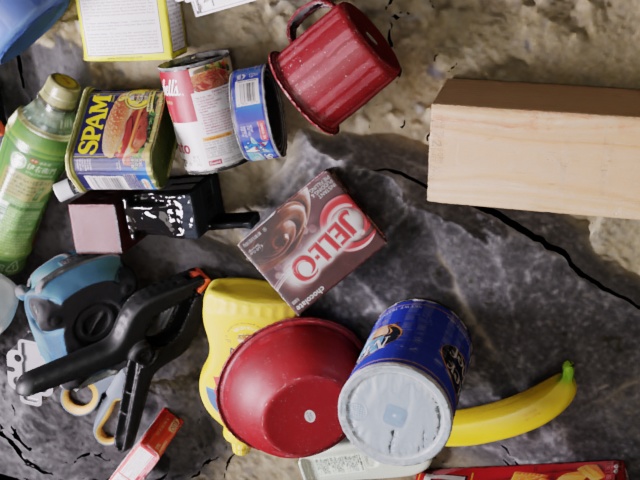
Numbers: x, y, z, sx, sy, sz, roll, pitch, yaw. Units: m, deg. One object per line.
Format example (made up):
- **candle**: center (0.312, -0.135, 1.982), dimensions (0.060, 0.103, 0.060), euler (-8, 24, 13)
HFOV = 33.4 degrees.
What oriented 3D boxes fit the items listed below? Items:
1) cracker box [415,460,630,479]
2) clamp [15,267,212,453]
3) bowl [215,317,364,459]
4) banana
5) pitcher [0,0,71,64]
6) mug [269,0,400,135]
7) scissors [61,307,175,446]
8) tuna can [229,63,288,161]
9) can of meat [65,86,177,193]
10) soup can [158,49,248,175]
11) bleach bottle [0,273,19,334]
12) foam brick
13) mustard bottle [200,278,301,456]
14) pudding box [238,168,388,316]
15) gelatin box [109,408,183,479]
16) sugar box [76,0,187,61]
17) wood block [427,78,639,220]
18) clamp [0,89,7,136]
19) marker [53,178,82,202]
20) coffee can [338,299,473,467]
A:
- **cracker box**: center (0.186, 0.279, 1.012), dimensions (0.214, 0.164, 0.072), euler (-7, 107, 18)
- **clamp**: center (-0.192, 0.108, 1.067), dimensions (0.210, 0.164, 0.036), euler (-53, 46, 2)
- **bowl**: center (-0.018, 0.158, 1.045), dimensions (0.162, 0.055, 0.162), euler (-6, 117, -13)
- **banana**: center (0.171, 0.166, 1.036), dimensions (0.198, 0.037, 0.069), euler (-27, 119, 27)
- **pitcher**: center (-0.352, -0.272, 0.964), dimensions (0.149, 0.144, 0.243), euler (-38, 100, 29)
- **mug**: center (0.011, -0.162, 0.936), dimensions (0.082, 0.093, 0.117), euler (-37, 61, 20)
- **scissors**: center (-0.224, 0.135, 1.156), dimensions (0.096, 0.016, 0.202), euler (22, 115, 7)
- **tuna can**: center (-0.055, -0.115, 0.965), dimensions (0.034, 0.086, 0.086), euler (-9, 109, 9)
- **can of meat**: center (-0.183, -0.095, 1.006), dimensions (0.084, 0.102, 0.057), euler (1, 150, 13)
- **soup can**: center (-0.105, -0.119, 0.990), dimensions (0.069, 0.068, 0.102), euler (-6, 110, 18)
- **bleach bottle**: center (-0.411, 0.099, 1.136), dimensions (0.102, 0.068, 0.251), euler (28, 142, -24)
- **foam brick**: center (-0.204, -0.023, 1.053), dimensions (0.053, 0.078, 0.051), euler (0, 109, 16)
- **mustard bottle**: center (-0.074, 0.136, 1.088), dimensions (0.096, 0.058, 0.192), euler (7, 114, 3)
- **pudding box**: center (-0.007, 0.001, 1.009), dimensions (0.113, 0.039, 0.090), euler (-39, 96, 7)
- **gelatin box**: center (-0.191, 0.235, 1.154), dimensions (0.030, 0.073, 0.089), euler (38, 115, -2)
- **sugar box**: center (-0.179, -0.253, 0.971), dimensions (0.093, 0.048, 0.176), euler (1, 108, 16)
- **wood block**: center (0.201, -0.078, 0.905), dimensions (0.206, 0.090, 0.090), euler (6, 113, 14)
- **clamp**: center (-0.361, -0.177, 1.039), dimensions (0.039, 0.120, 0.171), euler (-6, 133, 39)
- **marker**: center (-0.202, -0.070, 1.042), dimensions (0.121, 0.020, 0.020), euler (-24, 104, 0)
- **coffee can**: center (0.083, 0.129, 0.994), dimensions (0.103, 0.140, 0.103), euler (6, 113, 14)
